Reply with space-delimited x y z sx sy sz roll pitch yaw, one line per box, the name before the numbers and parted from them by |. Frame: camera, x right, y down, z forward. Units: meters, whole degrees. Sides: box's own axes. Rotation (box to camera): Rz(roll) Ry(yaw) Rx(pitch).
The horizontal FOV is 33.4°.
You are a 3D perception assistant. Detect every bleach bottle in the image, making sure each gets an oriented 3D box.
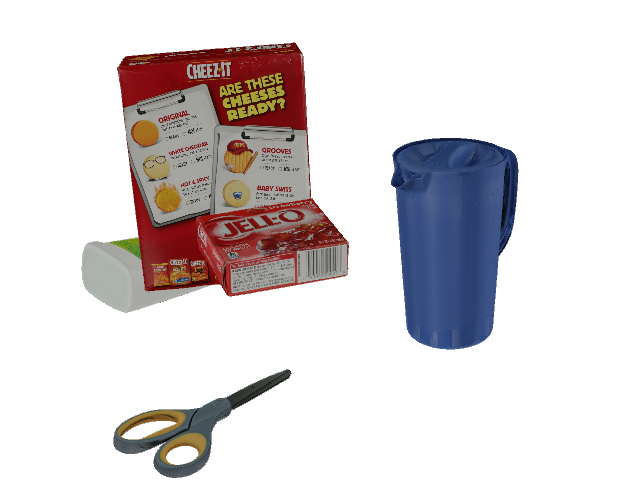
bleach bottle | -0.159 0.021 1.307 0.103 0.068 0.250 26 28 38

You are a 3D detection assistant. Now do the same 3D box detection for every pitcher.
pitcher | 0.165 0.001 1.298 0.149 0.243 0.145 0 23 8

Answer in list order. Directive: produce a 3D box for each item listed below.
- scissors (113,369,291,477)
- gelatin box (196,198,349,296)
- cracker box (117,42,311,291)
scissors | -0.091 0.169 0.988 0.201 0.016 0.096 -12 33 -31
gelatin box | -0.034 0.003 0.734 0.089 0.030 0.073 -9 29 -18
cracker box | -0.092 -0.068 0.989 0.164 0.214 0.072 -5 20 -4
